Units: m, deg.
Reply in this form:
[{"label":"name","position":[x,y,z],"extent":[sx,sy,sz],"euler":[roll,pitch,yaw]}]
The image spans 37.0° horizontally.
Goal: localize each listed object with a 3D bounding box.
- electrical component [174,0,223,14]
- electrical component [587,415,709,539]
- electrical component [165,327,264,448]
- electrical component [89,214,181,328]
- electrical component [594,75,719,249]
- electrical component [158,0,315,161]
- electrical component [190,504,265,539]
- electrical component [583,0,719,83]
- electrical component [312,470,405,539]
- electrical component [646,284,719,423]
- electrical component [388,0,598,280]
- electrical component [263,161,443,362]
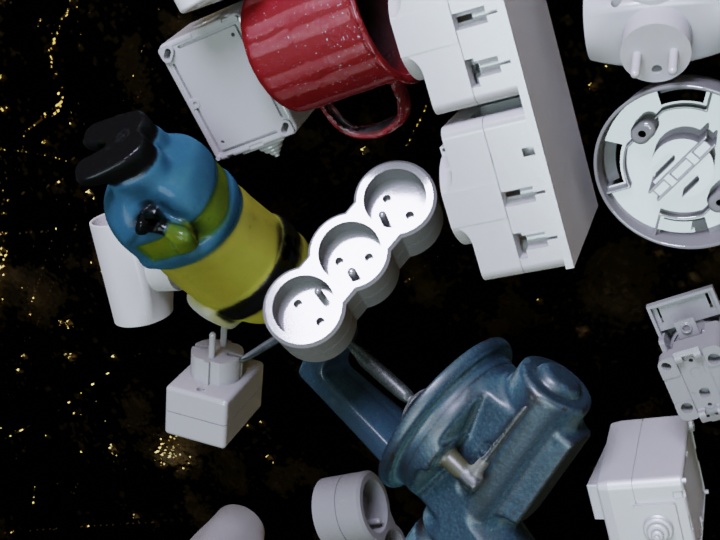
[{"label":"electrical component","position":[-0.082,-0.194,0.630],"extent":[0.054,0.095,0.059],"euler":[-21,103,26]},{"label":"electrical component","position":[0.181,0.141,0.676],"extent":[0.061,0.096,0.061],"euler":[-9,108,23]},{"label":"electrical component","position":[-0.102,0.074,0.767],"extent":[0.047,0.065,0.076],"euler":[13,115,15]},{"label":"electrical component","position":[-0.146,-0.003,0.763],"extent":[0.079,0.043,0.077],"euler":[-2,111,20]},{"label":"electrical component","position":[0.184,-0.062,0.608],"extent":[0.099,0.064,0.099],"euler":[7,114,17]},{"label":"electrical component","position":[-0.071,-0.118,0.682],"extent":[0.062,0.061,0.096],"euler":[-17,113,25]},{"label":"electrical component","position":[-0.097,0.233,0.825],"extent":[0.043,0.077,0.079],"euler":[-34,98,28]},{"label":"electrical component","position":[0.161,-0.128,0.581],"extent":[0.077,0.079,0.044],"euler":[-1,134,20]},{"label":"electrical component","position":[-0.006,0.217,0.800],"extent":[0.074,0.052,0.138],"euler":[-15,106,24]},{"label":"electrical component","position":[0.207,0.055,0.649],"extent":[0.042,0.064,0.081],"euler":[-21,103,25]},{"label":"electrical component","position":[0.076,-0.100,0.607],"extent":[0.060,0.105,0.186],"euler":[-11,107,23]},{"label":"electrical component","position":[0.000,0.000,0.687],"extent":[0.052,0.073,0.138],"euler":[37,82,20]}]
